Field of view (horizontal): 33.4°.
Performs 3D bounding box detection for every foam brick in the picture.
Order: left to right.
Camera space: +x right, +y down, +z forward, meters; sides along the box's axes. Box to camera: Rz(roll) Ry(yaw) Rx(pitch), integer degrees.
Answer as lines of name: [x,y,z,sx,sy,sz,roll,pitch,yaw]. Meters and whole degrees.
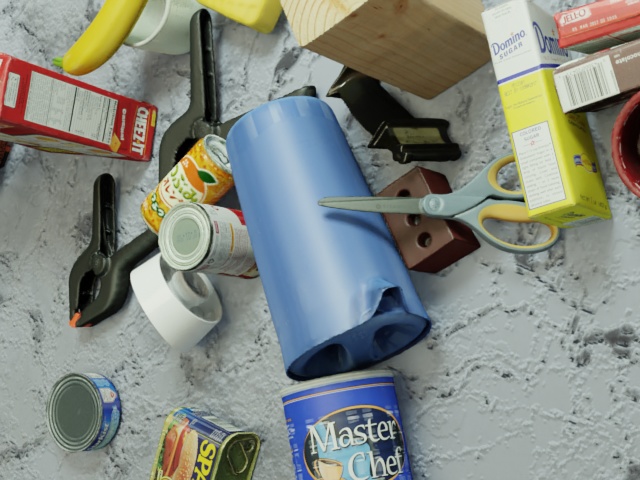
foam brick: [0.094,-0.016,0.938,0.053,0.051,0.078,-35,67,26]

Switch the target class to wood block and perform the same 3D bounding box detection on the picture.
wood block: [0.059,-0.194,0.889,0.090,0.205,0.091,-32,69,27]

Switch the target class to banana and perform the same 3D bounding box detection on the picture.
banana: [-0.212,-0.233,1.081,0.198,0.037,0.070,-48,63,22]

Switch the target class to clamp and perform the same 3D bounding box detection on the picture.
clamp: [-0.221,0.025,1.155,0.120,0.039,0.171,26,104,38]
clamp: [-0.115,-0.121,1.095,0.165,0.036,0.210,45,112,20]

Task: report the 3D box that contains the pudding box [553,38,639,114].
pudding box: [0.247,-0.131,0.823,0.114,0.089,0.039,-16,88,31]

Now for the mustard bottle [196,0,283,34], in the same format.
mustard bottle: [-0.051,-0.310,1.065,0.096,0.058,0.192,32,102,36]

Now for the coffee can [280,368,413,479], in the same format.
coffee can: [0.027,0.191,0.929,0.103,0.102,0.140,-18,75,31]

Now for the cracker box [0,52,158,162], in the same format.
cracker box: [-0.303,-0.139,1.122,0.164,0.213,0.072,8,87,34]

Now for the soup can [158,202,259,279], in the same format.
soup can: [-0.099,0.001,1.036,0.069,0.102,0.068,-4,82,34]

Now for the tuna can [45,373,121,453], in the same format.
tuna can: [-0.257,0.187,1.162,0.086,0.033,0.086,-4,82,33]

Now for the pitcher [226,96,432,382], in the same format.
pitcher: [-0.006,0.001,0.968,0.149,0.144,0.243,-26,66,15]

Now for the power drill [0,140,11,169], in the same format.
power drill: [-0.429,-0.092,1.221,0.057,0.187,0.184,24,100,11]

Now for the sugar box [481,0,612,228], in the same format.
sugar box: [0.184,-0.101,0.862,0.048,0.093,0.176,-16,77,30]

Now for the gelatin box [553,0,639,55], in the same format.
gelatin box: [0.234,-0.171,0.838,0.073,0.089,0.030,-12,87,33]

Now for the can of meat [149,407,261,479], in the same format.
can of meat: [-0.116,0.223,1.051,0.084,0.057,0.102,19,95,37]

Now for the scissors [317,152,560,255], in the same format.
scissors: [0.107,-0.045,0.897,0.202,0.016,0.096,17,76,2]

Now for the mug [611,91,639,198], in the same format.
mug: [0.275,-0.061,0.799,0.093,0.081,0.117,14,104,33]
